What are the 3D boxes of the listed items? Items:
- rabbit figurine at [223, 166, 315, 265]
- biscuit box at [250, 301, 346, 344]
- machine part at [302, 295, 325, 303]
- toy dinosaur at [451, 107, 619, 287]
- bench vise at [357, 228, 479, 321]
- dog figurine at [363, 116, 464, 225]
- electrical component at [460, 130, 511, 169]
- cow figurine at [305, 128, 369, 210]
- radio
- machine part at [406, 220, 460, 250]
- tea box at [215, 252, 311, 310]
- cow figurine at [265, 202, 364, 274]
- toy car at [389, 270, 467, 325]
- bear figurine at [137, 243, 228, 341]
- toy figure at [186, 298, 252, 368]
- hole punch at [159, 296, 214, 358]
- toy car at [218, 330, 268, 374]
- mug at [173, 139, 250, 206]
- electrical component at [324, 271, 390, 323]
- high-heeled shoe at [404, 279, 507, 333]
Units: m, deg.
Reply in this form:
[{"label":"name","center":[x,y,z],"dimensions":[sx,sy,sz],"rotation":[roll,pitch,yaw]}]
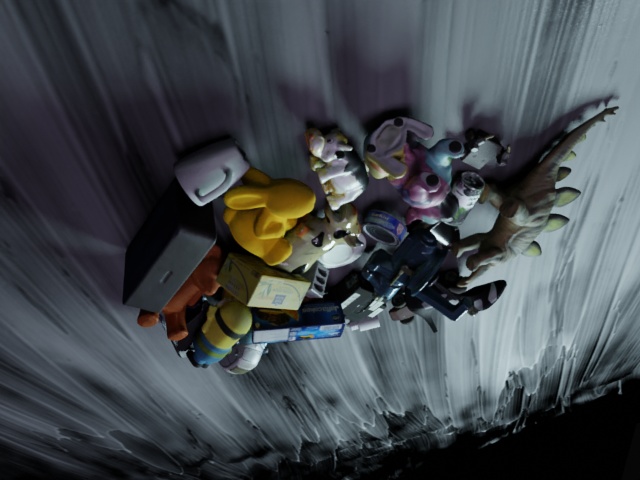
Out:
[{"label":"rabbit figurine","center":[-0.082,-0.060,0.929],"dimensions":[0.162,0.122,0.173],"rotation":[39,141,-20]},{"label":"biscuit box","center":[-0.049,0.179,1.170],"dimensions":[0.203,0.063,0.059],"rotation":[-3,140,-11]},{"label":"machine part","center":[-0.072,0.160,1.237],"dimensions":[0.179,0.056,0.179],"rotation":[-8,141,-6]},{"label":"toy dinosaur","center":[0.411,-0.065,1.079],"dimensions":[0.198,0.105,0.470],"rotation":[-1,134,-30]},{"label":"bench vise","center":[0.211,0.095,1.115],"dimensions":[0.241,0.129,0.223],"rotation":[36,120,4]},{"label":"dog figurine","center":[0.163,-0.106,0.953],"dimensions":[0.192,0.108,0.219],"rotation":[28,165,12]},{"label":"electrical component","center":[0.295,-0.162,0.972],"dimensions":[0.102,0.045,0.078],"rotation":[23,127,-36]},{"label":"cow figurine","center":[0.034,-0.132,0.914],"dimensions":[0.098,0.068,0.167],"rotation":[-22,143,1]},{"label":"radio","center":[-0.270,0.013,0.945],"dimensions":[0.073,0.131,0.229],"rotation":[20,129,-35]},{"label":"machine part","center":[0.243,-0.020,1.133],"dimensions":[0.138,0.039,0.084],"rotation":[25,119,-35]},{"label":"tea box","center":[-0.108,0.083,1.054],"dimensions":[0.169,0.098,0.068],"rotation":[15,103,-55]},{"label":"cow figurine","center":[-0.002,-0.003,1.043],"dimensions":[0.127,0.085,0.195],"rotation":[29,122,-32]},{"label":"toy car","center":[0.262,0.139,1.311],"dimensions":[0.202,0.053,0.089],"rotation":[-25,134,7]},{"label":"bear figurine","center":[-0.249,0.098,1.059],"dimensions":[0.196,0.132,0.120],"rotation":[-23,141,20]},{"label":"toy figure","center":[-0.211,0.201,1.141],"dimensions":[0.180,0.089,0.082],"rotation":[-55,165,17]},{"label":"hole punch","center":[-0.292,0.179,1.185],"dimensions":[0.116,0.092,0.142],"rotation":[-34,144,-25]},{"label":"toy car","center":[-0.195,0.267,1.291],"dimensions":[0.161,0.103,0.109],"rotation":[-39,134,24]},{"label":"mug","center":[-0.168,-0.110,0.858],"dimensions":[0.107,0.110,0.080],"rotation":[-32,126,5]},{"label":"electrical component","center":[0.093,0.136,1.255],"dimensions":[0.134,0.058,0.115],"rotation":[25,129,-38]},{"label":"high-heeled shoe","center":[0.311,0.109,1.243],"dimensions":[0.249,0.086,0.145],"rotation":[-29,100,-16]}]
